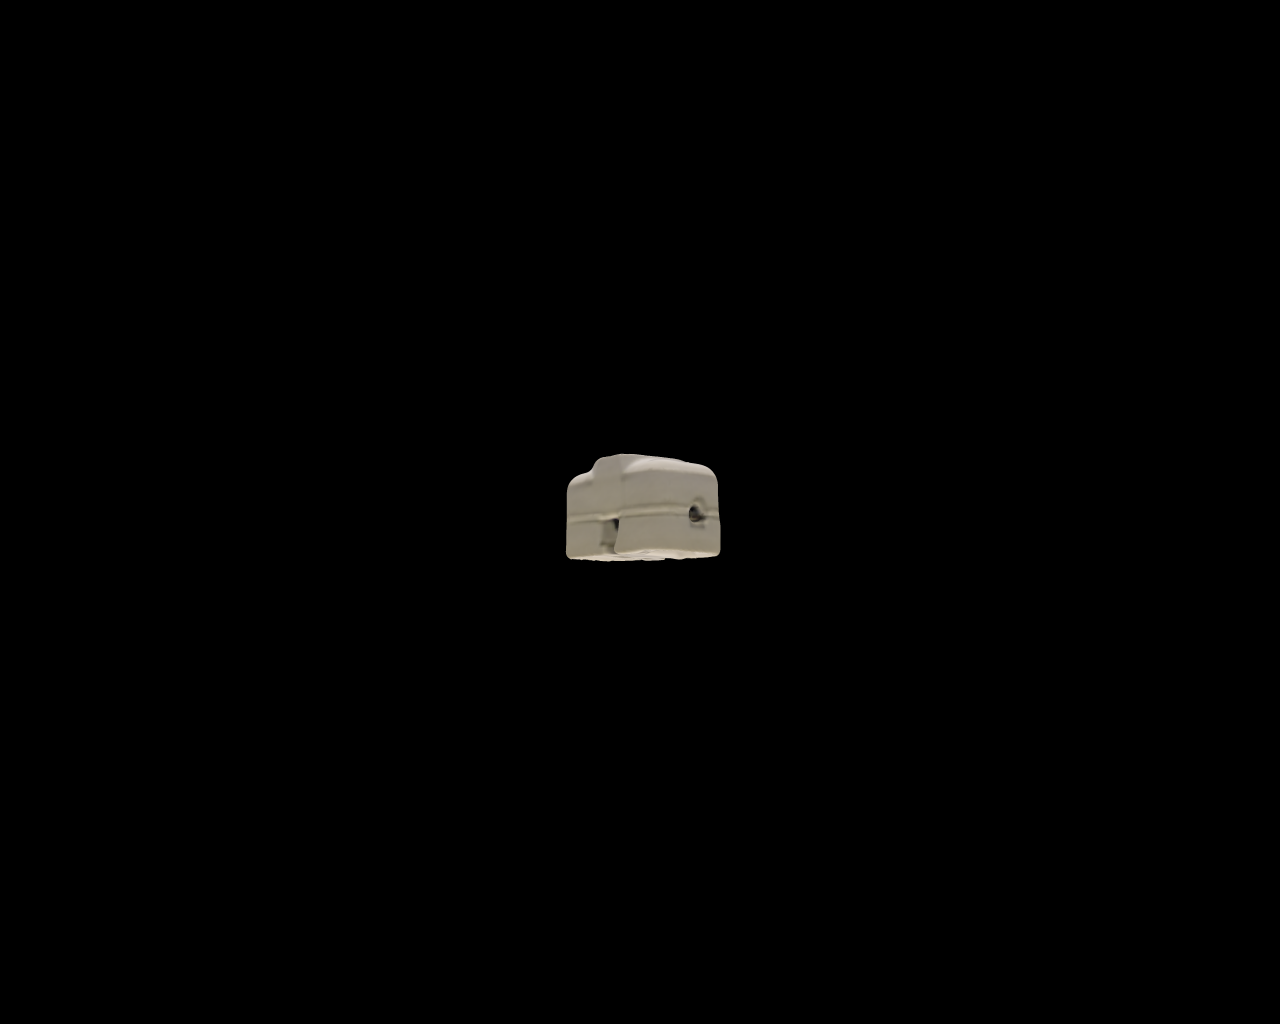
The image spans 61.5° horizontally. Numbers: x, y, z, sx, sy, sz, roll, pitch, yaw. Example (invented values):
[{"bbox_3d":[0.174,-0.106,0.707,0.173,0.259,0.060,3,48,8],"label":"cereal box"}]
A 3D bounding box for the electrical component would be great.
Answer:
[{"bbox_3d":[0.001,-0.003,0.650,0.054,0.059,0.095,6,-9,-43],"label":"electrical component"}]
